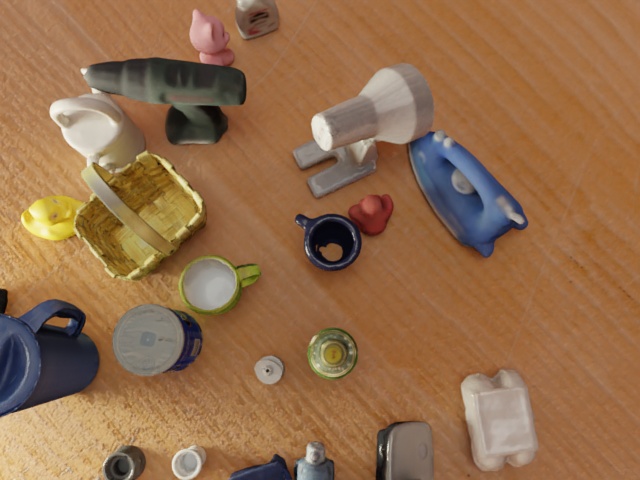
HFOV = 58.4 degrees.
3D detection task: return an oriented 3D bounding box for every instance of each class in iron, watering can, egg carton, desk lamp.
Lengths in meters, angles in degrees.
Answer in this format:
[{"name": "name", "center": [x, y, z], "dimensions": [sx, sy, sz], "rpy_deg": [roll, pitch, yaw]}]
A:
[{"name": "iron", "center": [0.234, -0.103, 0.934], "dimensions": [0.119, 0.141, 0.258], "rpy_deg": [-38, 82, -7]}, {"name": "watering can", "center": [-0.361, -0.190, 0.918], "dimensions": [0.101, 0.194, 0.173], "rpy_deg": [-24, 81, -4]}, {"name": "egg carton", "center": [0.282, 0.282, 0.901], "dimensions": [0.107, 0.069, 0.150], "rpy_deg": [-8, 80, -2]}, {"name": "desk lamp", "center": [0.063, -0.170, 0.908], "dimensions": [0.203, 0.213, 0.118], "rpy_deg": [-27, 81, -5]}]

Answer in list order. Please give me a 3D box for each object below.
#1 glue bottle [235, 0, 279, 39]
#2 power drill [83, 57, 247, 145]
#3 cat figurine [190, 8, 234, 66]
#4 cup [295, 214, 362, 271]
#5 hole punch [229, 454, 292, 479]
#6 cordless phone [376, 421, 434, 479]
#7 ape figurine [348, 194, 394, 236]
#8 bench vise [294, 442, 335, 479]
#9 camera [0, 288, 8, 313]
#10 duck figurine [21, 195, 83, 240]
[{"name": "glue bottle", "center": [-0.111, -0.407, 0.970], "dimensions": [0.078, 0.173, 0.037], "rpy_deg": [-25, 81, -5]}, {"name": "power drill", "center": [-0.227, -0.224, 0.918], "dimensions": [0.229, 0.208, 0.075], "rpy_deg": [-3, 80, -1]}, {"name": "cat figurine", "center": [-0.188, -0.324, 0.983], "dimensions": [0.067, 0.118, 0.128], "rpy_deg": [-1, 80, 0]}, {"name": "cup", "center": [0.009, 0.003, 0.937], "dimensions": [0.117, 0.095, 0.092], "rpy_deg": [35, 81, 6]}, {"name": "hole punch", "center": [-0.087, 0.395, 0.867], "dimensions": [0.101, 0.091, 0.108], "rpy_deg": [-15, 80, -3]}, {"name": "cordless phone", "center": [0.134, 0.345, 0.830], "dimensions": [0.094, 0.185, 0.147], "rpy_deg": [-2, 80, 0]}, {"name": "ape figurine", "center": [0.086, -0.049, 0.948], "dimensions": [0.078, 0.092, 0.076], "rpy_deg": [1, 80, 0]}, {"name": "bench vise", "center": [-0.019, 0.403, 0.801], "dimensions": [0.121, 0.220, 0.207], "rpy_deg": [-17, 80, -3]}, {"name": "camera", "center": [-0.534, 0.141, 0.904], "dimensions": [0.143, 0.101, 0.137], "rpy_deg": [12, 80, 2]}, {"name": "duck figurine", "center": [-0.446, -0.043, 0.946], "dimensions": [0.104, 0.086, 0.077], "rpy_deg": [-7, 80, -1]}]
